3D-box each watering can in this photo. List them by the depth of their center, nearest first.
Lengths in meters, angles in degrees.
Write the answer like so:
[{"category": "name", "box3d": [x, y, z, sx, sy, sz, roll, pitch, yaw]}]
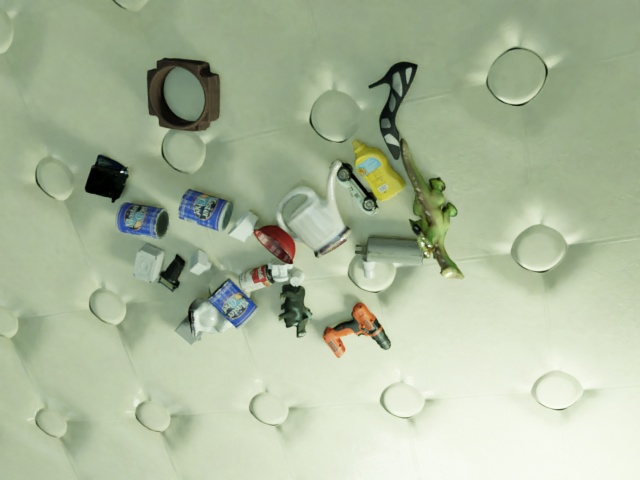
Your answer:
[{"category": "watering can", "box3d": [0.005, -0.077, 1.527, 0.223, 0.106, 0.342, 48, 132, -7]}]

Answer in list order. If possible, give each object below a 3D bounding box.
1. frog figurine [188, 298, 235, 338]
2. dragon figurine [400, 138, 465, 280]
[{"category": "frog figurine", "box3d": [-0.370, 0.259, 1.776, 0.160, 0.123, 0.136, -8, 104, -23]}, {"category": "dragon figurine", "box3d": [0.293, -0.067, 1.414, 0.121, 0.247, 0.406, -25, 106, 25]}]
